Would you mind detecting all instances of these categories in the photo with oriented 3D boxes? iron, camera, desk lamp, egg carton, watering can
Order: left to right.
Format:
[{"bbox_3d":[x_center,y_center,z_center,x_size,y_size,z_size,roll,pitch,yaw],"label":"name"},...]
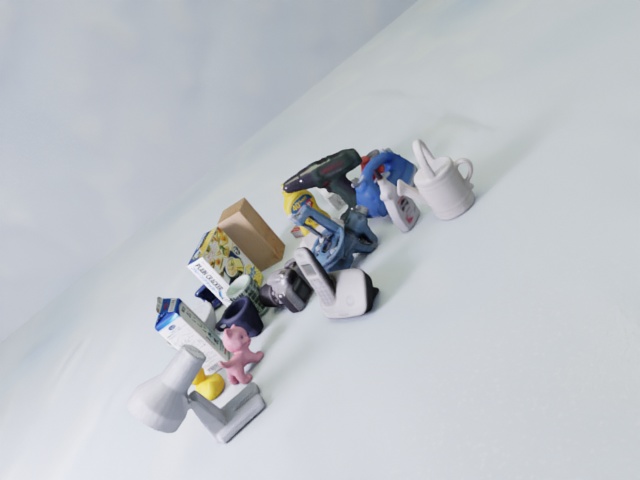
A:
[{"bbox_3d":[-0.263,0.333,1.212,0.203,0.214,0.117,-42,24,-5],"label":"desk lamp"},{"bbox_3d":[-0.094,0.115,1.489,0.136,0.101,0.143,-19,31,39],"label":"camera"},{"bbox_3d":[0.014,0.006,1.564,0.150,0.069,0.107,-39,24,2],"label":"egg carton"},{"bbox_3d":[0.173,-0.171,1.555,0.118,0.142,0.259,-12,36,46],"label":"iron"},{"bbox_3d":[0.259,-0.143,1.315,0.173,0.194,0.100,-36,24,7],"label":"watering can"}]

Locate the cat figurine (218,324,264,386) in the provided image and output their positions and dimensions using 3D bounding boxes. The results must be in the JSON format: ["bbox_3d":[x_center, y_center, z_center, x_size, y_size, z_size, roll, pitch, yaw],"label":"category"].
[{"bbox_3d":[-0.200,0.263,1.363,0.067,0.118,0.128,-20,30,37],"label":"cat figurine"}]

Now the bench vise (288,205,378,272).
[{"bbox_3d":[0.025,-0.023,1.412,0.121,0.220,0.208,-11,37,47],"label":"bench vise"}]

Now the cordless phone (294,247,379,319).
[{"bbox_3d":[0.028,0.085,1.259,0.147,0.185,0.094,-15,34,43],"label":"cordless phone"}]

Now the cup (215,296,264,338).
[{"bbox_3d":[-0.201,0.215,1.476,0.118,0.095,0.091,-39,24,2],"label":"cup"}]

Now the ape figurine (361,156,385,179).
[{"bbox_3d":[0.150,-0.213,1.723,0.078,0.092,0.076,-38,24,3],"label":"ape figurine"}]

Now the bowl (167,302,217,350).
[{"bbox_3d":[-0.353,0.262,1.640,0.167,0.075,0.167,-32,25,17],"label":"bowl"}]

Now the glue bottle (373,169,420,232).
[{"bbox_3d":[0.178,-0.104,1.390,0.037,0.173,0.078,-13,35,45],"label":"glue bottle"}]

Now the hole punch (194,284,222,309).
[{"bbox_3d":[-0.333,0.152,1.784,0.108,0.091,0.101,-40,24,0],"label":"hole punch"}]

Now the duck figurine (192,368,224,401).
[{"bbox_3d":[-0.288,0.341,1.392,0.104,0.086,0.078,-1,44,55],"label":"duck figurine"}]

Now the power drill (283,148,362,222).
[{"bbox_3d":[0.040,-0.143,1.615,0.229,0.209,0.075,-37,24,6],"label":"power drill"}]
